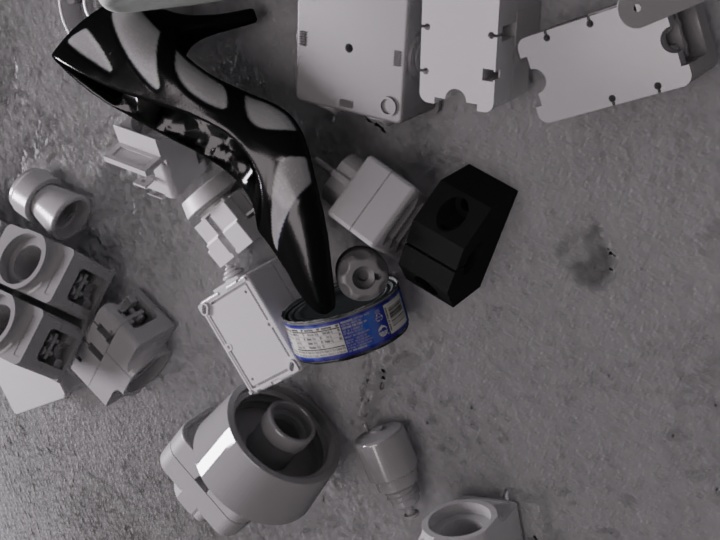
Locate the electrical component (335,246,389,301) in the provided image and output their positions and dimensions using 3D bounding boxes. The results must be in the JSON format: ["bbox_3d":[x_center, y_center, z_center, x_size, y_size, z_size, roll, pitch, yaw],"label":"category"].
[{"bbox_3d":[0.000,0.000,0.726,0.035,0.061,0.035,-1,100,-5],"label":"electrical component"}]

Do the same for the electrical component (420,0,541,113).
[{"bbox_3d":[0.072,-0.146,0.635,0.050,0.056,0.089,15,118,30],"label":"electrical component"}]

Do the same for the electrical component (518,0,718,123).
[{"bbox_3d":[0.144,-0.121,0.595,0.089,0.056,0.050,-11,103,38],"label":"electrical component"}]

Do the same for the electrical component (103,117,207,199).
[{"bbox_3d":[-0.147,-0.092,0.807,0.042,0.081,0.063,22,144,27],"label":"electrical component"}]

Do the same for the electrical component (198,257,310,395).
[{"bbox_3d":[-0.070,0.034,0.812,0.062,0.061,0.096,-30,91,40],"label":"electrical component"}]

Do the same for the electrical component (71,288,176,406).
[{"bbox_3d":[-0.202,0.070,0.929,0.056,0.050,0.089,44,129,12],"label":"electrical component"}]

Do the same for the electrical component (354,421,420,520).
[{"bbox_3d":[0.025,0.151,0.810,0.040,0.040,0.078,-15,101,39],"label":"electrical component"}]

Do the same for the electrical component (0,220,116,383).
[{"bbox_3d":[-0.317,0.012,0.935,0.186,0.060,0.105,19,79,33],"label":"electrical component"}]

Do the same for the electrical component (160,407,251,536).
[{"bbox_3d":[-0.121,0.174,0.915,0.095,0.054,0.059,47,129,9],"label":"electrical component"}]

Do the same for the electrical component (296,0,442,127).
[{"bbox_3d":[0.006,-0.146,0.688,0.100,0.048,0.099,18,119,29],"label":"electrical component"}]

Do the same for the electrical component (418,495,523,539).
[{"bbox_3d":[0.075,0.201,0.765,0.050,0.089,0.055,0,110,35],"label":"electrical component"}]

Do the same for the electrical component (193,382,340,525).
[{"bbox_3d":[-0.066,0.133,0.828,0.108,0.108,0.060,45,122,11],"label":"electrical component"}]

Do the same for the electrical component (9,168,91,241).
[{"bbox_3d":[-0.266,-0.057,0.922,0.055,0.045,0.045,33,125,20],"label":"electrical component"}]

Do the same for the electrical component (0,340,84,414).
[{"bbox_3d":[-0.300,0.078,1.003,0.100,0.048,0.099,-20,98,39],"label":"electrical component"}]

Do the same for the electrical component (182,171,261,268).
[{"bbox_3d":[-0.101,-0.041,0.812,0.066,0.048,0.055,-35,96,40],"label":"electrical component"}]

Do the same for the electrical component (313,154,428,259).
[{"bbox_3d":[0.001,-0.051,0.713,0.077,0.066,0.047,37,94,16],"label":"electrical component"}]

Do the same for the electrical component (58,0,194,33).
[{"bbox_3d":[-0.171,-0.198,0.795,0.099,0.064,0.099,6,107,20],"label":"electrical component"}]
